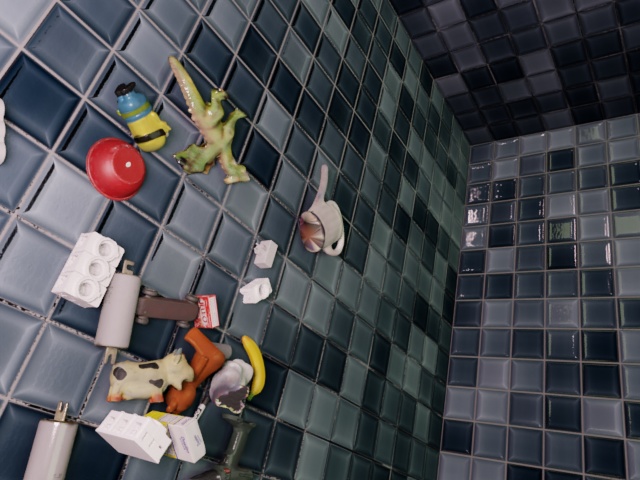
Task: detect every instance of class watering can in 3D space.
[{"bbox_3d":[0.006,-0.097,1.919,0.103,0.345,0.227,-7,12,35],"label":"watering can"}]

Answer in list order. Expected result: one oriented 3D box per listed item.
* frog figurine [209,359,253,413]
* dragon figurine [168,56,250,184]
[{"bbox_3d":[-0.253,0.397,1.477,0.123,0.134,0.163,-6,32,-5],"label":"frog figurine"},{"bbox_3d":[-0.337,-0.306,1.489,0.122,0.247,0.404,0,-29,40],"label":"dragon figurine"}]
